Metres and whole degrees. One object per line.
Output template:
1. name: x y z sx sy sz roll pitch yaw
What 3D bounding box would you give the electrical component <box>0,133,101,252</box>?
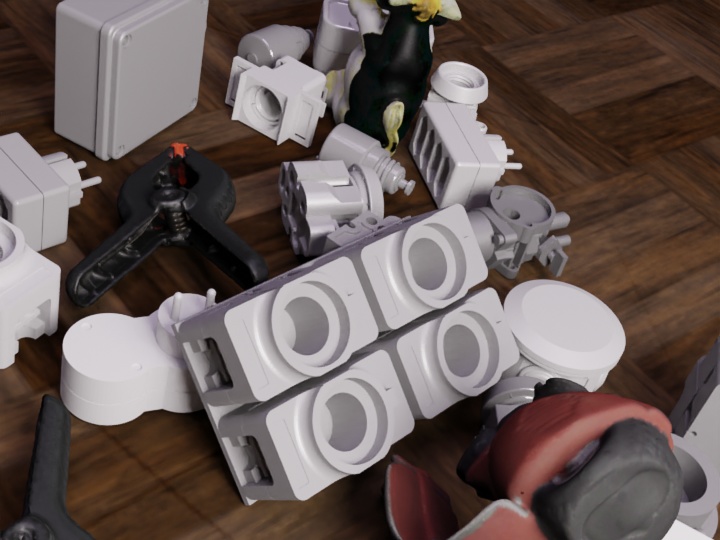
1. electrical component: -0.207 -0.054 0.700 0.077 0.047 0.066 -24 54 -38

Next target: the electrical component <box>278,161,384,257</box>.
1. electrical component: -0.019 -0.044 0.746 0.057 0.058 0.078 -5 44 -20

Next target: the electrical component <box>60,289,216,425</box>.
1. electrical component: -0.098 0.039 0.610 0.138 0.073 0.052 -6 45 -25

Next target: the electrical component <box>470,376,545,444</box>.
1. electrical component: 0.096 0.097 0.634 0.066 0.048 0.055 7 48 -11

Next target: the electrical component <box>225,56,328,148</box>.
1. electrical component: -0.062 -0.137 0.850 0.081 0.042 0.064 30 38 14

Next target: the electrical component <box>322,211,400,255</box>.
1. electrical component: 0.000 0.000 0.702 0.048 0.055 0.066 35 43 21

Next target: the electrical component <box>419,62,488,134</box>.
1. electrical component: 0.077 -0.137 0.886 0.066 0.055 0.048 18 40 1

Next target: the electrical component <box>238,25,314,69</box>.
1. electrical component: -0.068 -0.187 0.906 0.040 0.040 0.078 35 43 20

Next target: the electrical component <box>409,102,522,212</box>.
1. electrical component: 0.090 -0.088 0.841 0.076 0.047 0.083 0 42 -21

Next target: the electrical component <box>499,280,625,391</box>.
1. electrical component: 0.125 0.048 0.694 0.080 0.051 0.080 10 40 -8

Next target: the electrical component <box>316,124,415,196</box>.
1. electrical component: 0.005 -0.079 0.806 0.078 0.040 0.040 29 41 14

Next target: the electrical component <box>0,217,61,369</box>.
1. electrical component: -0.223 0.004 0.621 0.089 0.055 0.050 30 42 15

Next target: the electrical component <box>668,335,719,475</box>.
1. electrical component: 0.224 0.088 0.652 0.050 0.089 0.055 21 40 5

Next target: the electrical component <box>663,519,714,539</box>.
1. electrical component: 0.140 0.163 0.558 0.096 0.061 0.061 27 41 13

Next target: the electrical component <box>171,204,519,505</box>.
1. electrical component: 0.002 0.041 0.609 0.186 0.060 0.105 -26 97 -39

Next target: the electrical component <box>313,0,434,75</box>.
1. electrical component: 0.009 -0.188 0.919 0.095 0.059 0.053 9 40 -9

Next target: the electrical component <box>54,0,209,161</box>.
1. electrical component: -0.166 -0.152 0.780 0.056 0.108 0.108 27 41 15
